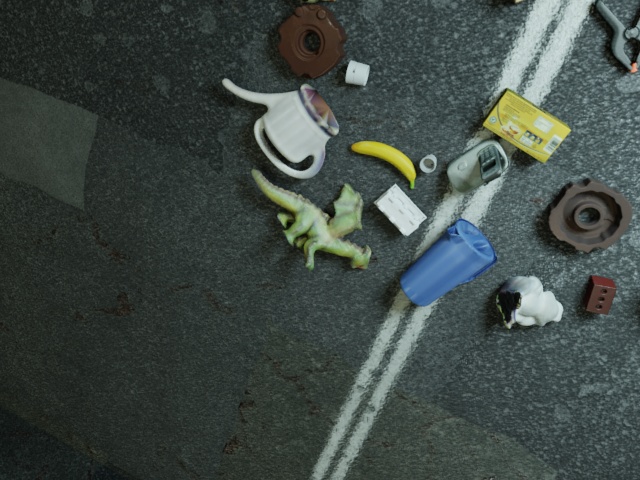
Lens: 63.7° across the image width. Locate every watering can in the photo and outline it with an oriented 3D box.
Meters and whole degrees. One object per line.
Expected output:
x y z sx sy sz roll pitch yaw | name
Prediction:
-0.093 -0.326 1.347 0.222 0.106 0.346 -33 98 26 | watering can

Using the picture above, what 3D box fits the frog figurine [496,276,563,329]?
0.546 0.158 1.330 0.160 0.124 0.136 -3 105 -18 | frog figurine

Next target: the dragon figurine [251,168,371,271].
0.004 -0.072 1.434 0.242 0.123 0.407 -30 101 9 | dragon figurine
